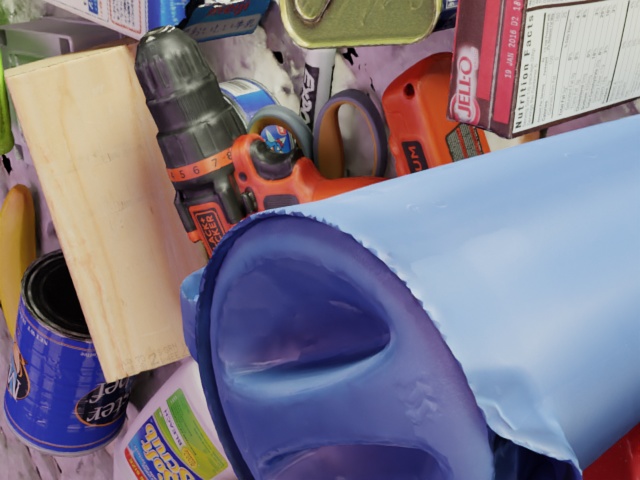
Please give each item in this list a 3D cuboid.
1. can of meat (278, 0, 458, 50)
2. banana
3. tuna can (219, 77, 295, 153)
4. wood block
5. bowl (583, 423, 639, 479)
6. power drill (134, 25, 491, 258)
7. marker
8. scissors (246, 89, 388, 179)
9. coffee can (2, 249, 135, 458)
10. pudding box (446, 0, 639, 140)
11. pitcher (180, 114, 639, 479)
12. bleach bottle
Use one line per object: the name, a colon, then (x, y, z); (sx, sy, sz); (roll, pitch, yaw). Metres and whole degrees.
can of meat: (0.043, -0.128, 0.515); (0.102, 0.083, 0.057); (7, 111, 46)
banana: (-0.260, 0.048, 0.964); (0.070, 0.037, 0.198); (-8, 101, 31)
tuna can: (-0.056, -0.060, 0.692); (0.086, 0.033, 0.086); (22, 121, 41)
wood block: (-0.135, -0.023, 0.716); (0.091, 0.090, 0.206); (-142, 36, -70)
bowl: (0.142, 0.124, 0.461); (0.162, 0.055, 0.162); (-170, 91, -83)
power drill: (-0.005, -0.045, 0.581); (0.188, 0.057, 0.184); (-8, 114, 38)
marker: (-0.002, -0.087, 0.632); (0.020, 0.020, 0.121); (31, 127, 36)
scissors: (-0.004, 0.001, 0.654); (0.096, 0.016, 0.202); (16, 120, 17)
coffee can: (-0.195, 0.091, 0.854); (0.103, 0.102, 0.140); (44, 133, 27)
pudding box: (0.104, -0.097, 0.439); (0.039, 0.113, 0.090); (29, 125, 42)
pitcher: (0.074, 0.021, 0.420); (0.149, 0.242, 0.145); (57, 138, 14)
bleach bottle: (-0.100, 0.166, 0.814); (0.102, 0.067, 0.251); (57, 141, 13)
